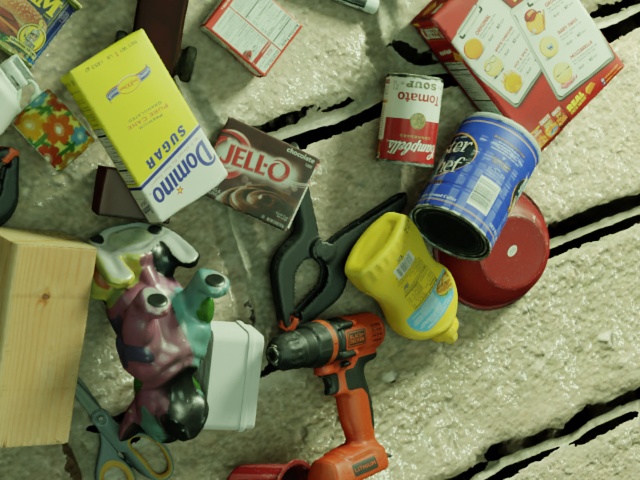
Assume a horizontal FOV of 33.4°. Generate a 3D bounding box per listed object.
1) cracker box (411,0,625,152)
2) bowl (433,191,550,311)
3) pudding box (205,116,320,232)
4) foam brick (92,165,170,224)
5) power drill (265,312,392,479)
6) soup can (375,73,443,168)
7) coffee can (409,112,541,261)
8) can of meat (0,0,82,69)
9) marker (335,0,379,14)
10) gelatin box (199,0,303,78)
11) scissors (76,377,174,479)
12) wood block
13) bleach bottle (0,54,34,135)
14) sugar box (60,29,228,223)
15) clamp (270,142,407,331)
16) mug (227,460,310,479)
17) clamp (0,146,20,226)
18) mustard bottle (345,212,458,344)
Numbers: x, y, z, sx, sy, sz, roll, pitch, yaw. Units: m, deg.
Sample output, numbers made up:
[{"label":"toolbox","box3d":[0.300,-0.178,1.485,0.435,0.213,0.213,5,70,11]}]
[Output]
[{"label":"cracker box","box3d":[0.235,-0.231,1.261,0.164,0.072,0.213,-45,109,-10]},{"label":"bowl","box3d":[0.222,0.012,1.301,0.162,0.055,0.162,-3,98,-20]},{"label":"pudding box","box3d":[-0.069,-0.072,1.173,0.113,0.039,0.090,25,90,-1]},{"label":"foam brick","box3d":[-0.200,-0.049,1.139,0.078,0.053,0.051,7,96,-22]},{"label":"power drill","box3d":[0.015,0.181,1.204,0.184,0.057,0.188,-9,95,-48]},{"label":"soup can","box3d":[0.103,-0.137,1.228,0.068,0.069,0.102,5,95,-21]},{"label":"coffee can","box3d":[0.179,-0.062,1.229,0.102,0.103,0.140,40,67,-21]},{"label":"can of meat","box3d":[-0.306,-0.234,1.070,0.102,0.057,0.084,38,86,-21]},{"label":"marker","box3d":[0.009,-0.281,1.198,0.121,0.020,0.020,14,93,-21]},{"label":"gelatin box","box3d":[-0.075,-0.233,1.169,0.089,0.030,0.073,38,83,-21]},{"label":"scissors","box3d":[-0.250,0.216,1.179,0.201,0.016,0.096,42,83,-20]},{"label":"wood block","box3d":[-0.299,0.098,1.088,0.090,0.090,0.206,5,99,-38]},{"label":"bleach bottle","box3d":[-0.396,-0.106,1.034,0.250,0.068,0.102,-35,111,-5]},{"label":"sugar box","box3d":[-0.177,-0.114,1.087,0.093,0.048,0.176,-37,105,-22]},{"label":"clamp","box3d":[-0.008,0.002,1.224,0.164,0.036,0.210,30,84,-21]},{"label":"mug","box3d":[-0.051,0.300,1.221,0.117,0.082,0.093,32,58,-50]},{"label":"clamp","box3d":[-0.371,-0.028,1.083,0.120,0.039,0.171,30,82,-36]},{"label":"mustard bottle","box3d":[0.111,0.061,1.252,0.096,0.058,0.191,-53,127,-18]}]
